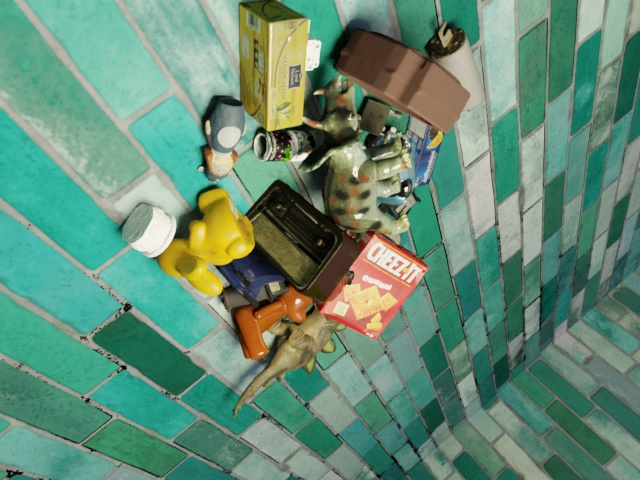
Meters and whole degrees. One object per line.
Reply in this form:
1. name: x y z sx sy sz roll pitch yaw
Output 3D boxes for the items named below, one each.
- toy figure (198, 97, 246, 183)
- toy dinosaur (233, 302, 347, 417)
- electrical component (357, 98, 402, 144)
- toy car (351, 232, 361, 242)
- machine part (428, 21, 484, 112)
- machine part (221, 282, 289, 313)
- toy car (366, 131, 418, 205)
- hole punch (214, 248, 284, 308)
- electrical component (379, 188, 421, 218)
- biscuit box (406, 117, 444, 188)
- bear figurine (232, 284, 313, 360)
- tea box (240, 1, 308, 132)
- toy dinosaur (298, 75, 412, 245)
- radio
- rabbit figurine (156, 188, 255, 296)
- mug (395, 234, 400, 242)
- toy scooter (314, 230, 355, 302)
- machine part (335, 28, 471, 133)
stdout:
1. toy figure: -0.162 -0.156 0.886 0.064 0.058 0.154 15 122 -5
2. toy dinosaur: -0.048 0.253 1.314 0.471 0.105 0.198 -37 141 -11
3. electrical component: 0.105 -0.230 1.043 0.102 0.045 0.078 21 106 -23
4. toy car: -0.002 -0.003 1.141 0.202 0.053 0.089 -28 120 -2
5. machine part: 0.280 -0.342 1.093 0.079 0.079 0.243 -46 143 1
6. machine part: -0.142 0.102 1.129 0.139 0.084 0.039 -22 167 -13
7. toy car: 0.155 -0.162 1.138 0.103 0.109 0.161 -37 132 -49
8. hole punch: -0.141 0.056 1.040 0.092 0.142 0.115 -41 155 -2
9. electrical component: 0.173 -0.080 1.259 0.119 0.048 0.074 -43 141 -4
10. biscuit box: 0.224 -0.214 1.172 0.063 0.059 0.202 -17 134 -31
11. bear figurine: -0.089 0.171 1.190 0.196 0.132 0.120 -17 174 -22
12. tea box: -0.074 -0.267 0.829 0.068 0.098 0.169 -20 137 -27
13. toy dinosaur: 0.065 -0.092 0.992 0.192 0.131 0.404 -8 137 2
14. radio: -0.040 -0.003 0.993 0.131 0.230 0.073 -51 143 3
15. rabbit figurine: -0.204 0.020 0.943 0.173 0.162 0.121 -22 143 5
16. mug: 0.144 -0.007 1.268 0.107 0.081 0.109 -13 153 -45
17. toy scooter: 0.017 0.043 1.096 0.135 0.075 0.183 -24 121 8
18. machine part: 0.143 -0.276 0.929 0.201 0.202 0.087 16 111 -47
